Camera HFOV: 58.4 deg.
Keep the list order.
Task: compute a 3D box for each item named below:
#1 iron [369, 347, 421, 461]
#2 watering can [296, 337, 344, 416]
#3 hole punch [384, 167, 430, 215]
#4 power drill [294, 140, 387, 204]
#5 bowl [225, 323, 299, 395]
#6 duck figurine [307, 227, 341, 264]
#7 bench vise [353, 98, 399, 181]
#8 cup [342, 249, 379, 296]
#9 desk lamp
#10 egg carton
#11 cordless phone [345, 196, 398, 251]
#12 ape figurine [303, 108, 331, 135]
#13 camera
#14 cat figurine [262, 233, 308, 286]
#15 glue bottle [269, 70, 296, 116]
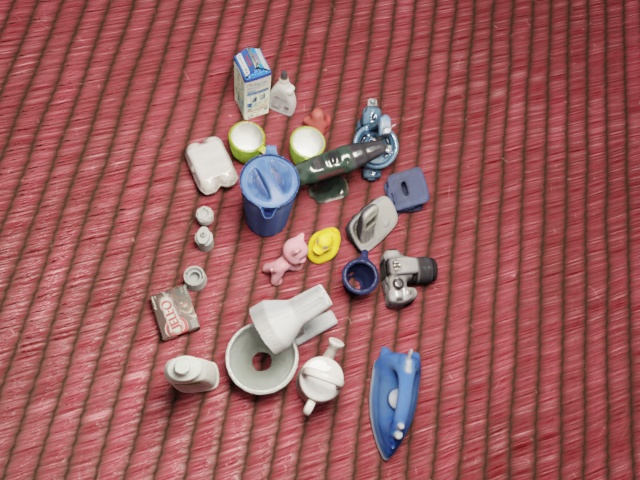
[{"bbox_3d":[0.181,0.374,1.315,0.118,0.141,0.258,10,71,-4],"label":"iron"},{"bbox_3d":[0.003,0.305,1.285,0.101,0.194,0.173,3,71,-6],"label":"watering can"},{"bbox_3d":[0.228,-0.128,1.516,0.101,0.091,0.108,-10,73,-11],"label":"hole punch"},{"bbox_3d":[0.042,-0.172,1.443,0.230,0.208,0.075,-17,74,-13],"label":"power drill"},{"bbox_3d":[-0.136,0.279,1.339,0.167,0.074,0.167,2,71,-7],"label":"bowl"},{"bbox_3d":[0.013,0.005,1.445,0.077,0.086,0.105,39,71,6],"label":"duck figurine"},{"bbox_3d":[0.135,-0.284,1.487,0.121,0.219,0.207,-17,75,-13],"label":"bench vise"},{"bbox_3d":[0.095,0.088,1.423,0.091,0.095,0.118,12,70,-3],"label":"cup"},{"bbox_3d":[-0.056,0.175,1.311,0.203,0.213,0.118,-27,77,-15],"label":"desk lamp"},{"bbox_3d":[-0.282,-0.192,1.479,0.107,0.069,0.150,-23,76,-14],"label":"egg carton"},{"bbox_3d":[0.140,-0.058,1.430,0.094,0.185,0.148,43,72,8],"label":"cordless phone"},{"bbox_3d":[-0.007,-0.323,1.548,0.078,0.092,0.076,11,70,-4],"label":"ape figurine"},{"bbox_3d":[0.228,0.091,1.437,0.137,0.101,0.143,-3,72,-8],"label":"camera"},{"bbox_3d":[-0.078,0.044,1.402,0.128,0.117,0.067,-38,80,-17],"label":"cat figurine"},{"bbox_3d":[-0.097,-0.395,1.517,0.078,0.173,0.037,23,70,1],"label":"glue bottle"}]
